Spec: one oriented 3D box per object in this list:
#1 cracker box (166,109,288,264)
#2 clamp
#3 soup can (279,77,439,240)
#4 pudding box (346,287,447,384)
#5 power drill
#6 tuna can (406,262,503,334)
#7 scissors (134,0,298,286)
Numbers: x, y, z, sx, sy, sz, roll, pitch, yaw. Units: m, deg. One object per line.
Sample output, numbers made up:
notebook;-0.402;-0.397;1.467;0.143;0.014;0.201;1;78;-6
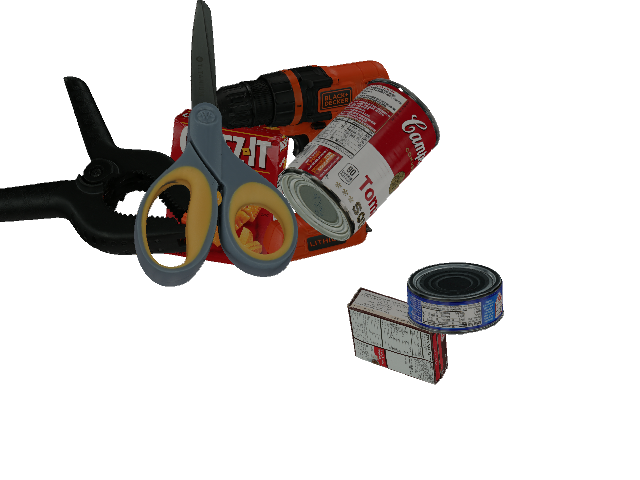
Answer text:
cracker box;-0.141;-0.074;1.586;0.164;0.214;0.072;10;19;7
clamp;-0.171;-0.051;0.838;0.210;0.164;0.036;18;-32;19
soup can;0.028;-0.058;0.762;0.102;0.068;0.069;-47;21;-21
pudding box;0.090;0.111;1.242;0.114;0.090;0.039;15;46;26
power drill;-0.019;-0.076;1.031;0.184;0.188;0.057;-12;31;-23
tuna can;0.119;0.050;0.949;0.086;0.034;0.086;-4;21;1
scissors;-0.048;-0.056;0.607;0.096;0.201;0.016;15;-34;-3
